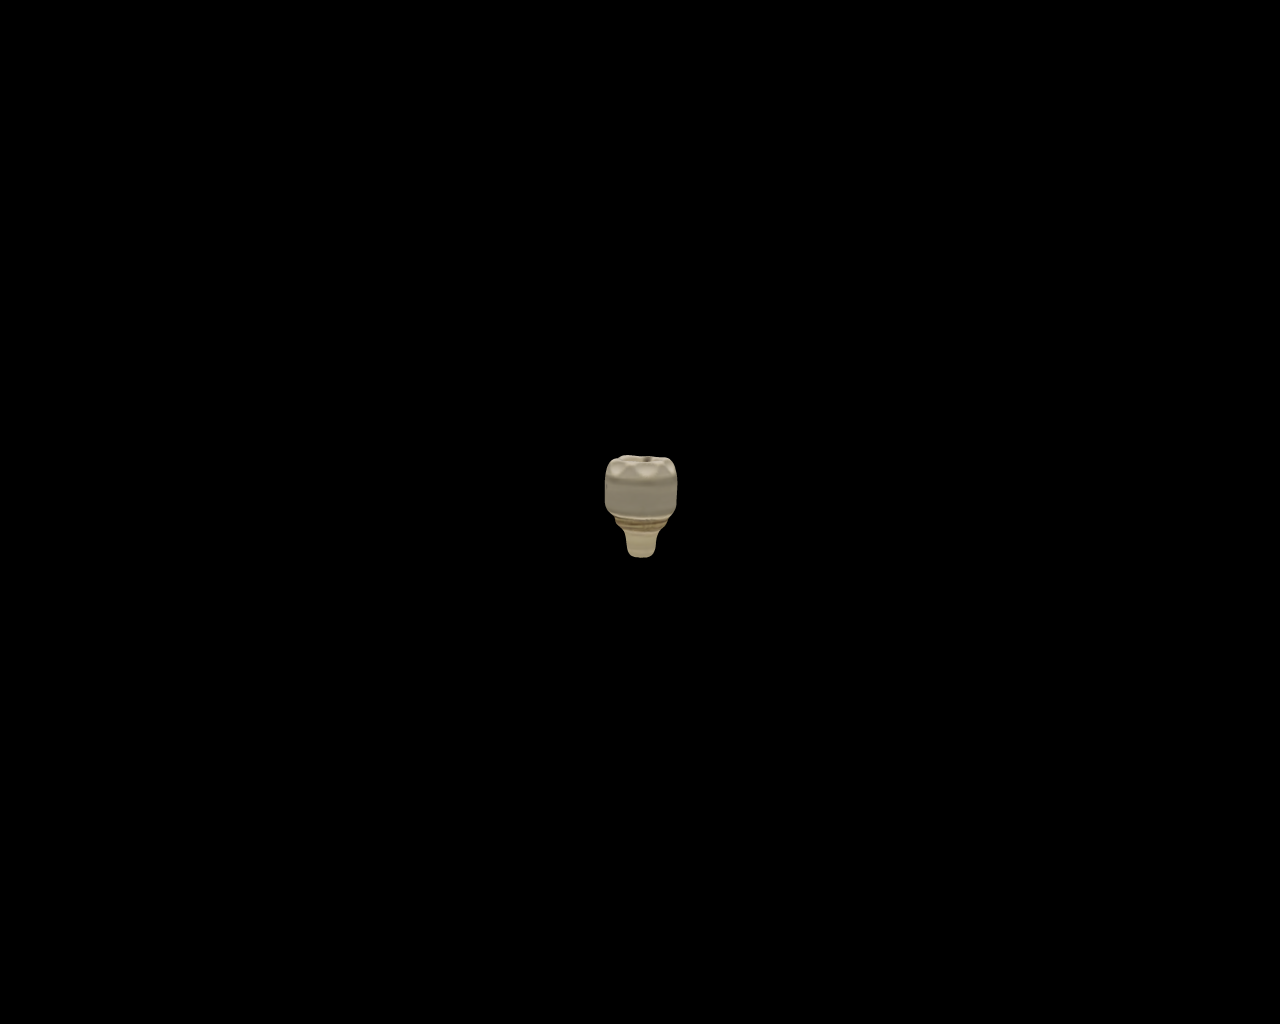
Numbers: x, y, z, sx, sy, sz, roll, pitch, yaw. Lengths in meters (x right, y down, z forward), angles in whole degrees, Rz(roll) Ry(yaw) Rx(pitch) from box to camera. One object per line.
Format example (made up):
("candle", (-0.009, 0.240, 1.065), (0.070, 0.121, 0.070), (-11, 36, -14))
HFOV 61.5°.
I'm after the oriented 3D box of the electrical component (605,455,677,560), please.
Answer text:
("electrical component", (0.001, -0.003, 0.650), (0.043, 0.062, 0.043), (0, 10, 0))
